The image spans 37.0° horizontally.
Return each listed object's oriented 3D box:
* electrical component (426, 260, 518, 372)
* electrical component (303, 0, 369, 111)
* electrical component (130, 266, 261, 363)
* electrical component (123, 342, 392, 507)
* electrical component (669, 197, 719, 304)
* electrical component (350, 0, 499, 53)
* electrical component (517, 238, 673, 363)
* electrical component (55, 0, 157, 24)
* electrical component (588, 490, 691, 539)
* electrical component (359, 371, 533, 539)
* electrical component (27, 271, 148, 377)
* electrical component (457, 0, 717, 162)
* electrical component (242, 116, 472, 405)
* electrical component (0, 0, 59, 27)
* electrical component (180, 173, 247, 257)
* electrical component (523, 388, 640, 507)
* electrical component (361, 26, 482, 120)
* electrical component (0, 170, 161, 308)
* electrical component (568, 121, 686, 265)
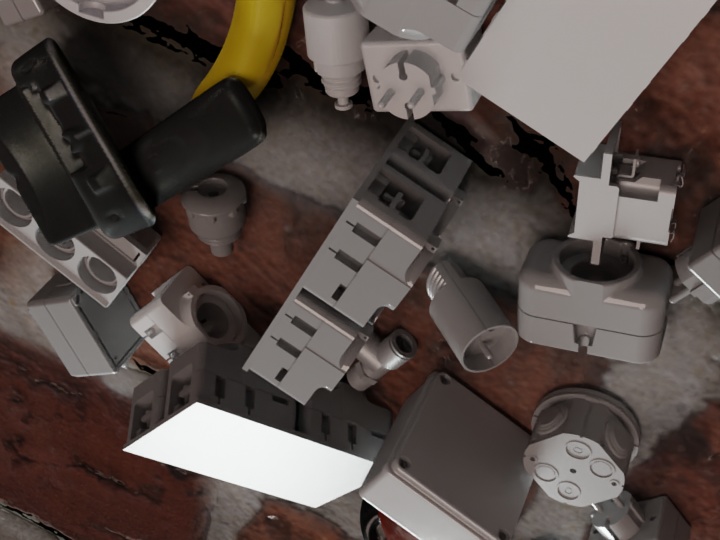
[{"bbox_3d":[0.072,0.028,0.748,0.043,0.081,0.043,-16,135,-16],"label":"electrical component"},{"bbox_3d":[-0.013,-0.138,0.678,0.040,0.040,0.078,10,129,19],"label":"electrical component"},{"bbox_3d":[-0.130,0.048,0.872,0.089,0.050,0.056,47,131,-13],"label":"electrical component"},{"bbox_3d":[-0.076,0.123,0.855,0.186,0.060,0.105,25,139,-32],"label":"electrical component"},{"bbox_3d":[0.218,-0.005,0.651,0.047,0.065,0.077,42,132,-8],"label":"electrical component"},{"bbox_3d":[-0.002,-0.201,0.579,0.186,0.105,0.060,31,133,1],"label":"electrical component"},{"bbox_3d":[0.154,0.016,0.707,0.095,0.053,0.059,10,129,19],"label":"electrical component"},{"bbox_3d":[-0.155,-0.217,0.672,0.108,0.060,0.108,13,130,16],"label":"electrical component"},{"bbox_3d":[0.203,0.196,0.826,0.066,0.047,0.076,-26,110,38],"label":"electrical component"},{"bbox_3d":[0.071,0.151,0.816,0.109,0.108,0.056,37,135,-4],"label":"electrical component"},{"bbox_3d":[-0.227,0.046,0.911,0.061,0.061,0.096,-7,121,30],"label":"electrical component"},{"bbox_3d":[0.133,-0.148,0.584,0.089,0.061,0.150,33,133,-1],"label":"electrical component"},{"bbox_3d":[0.000,0.000,0.734,0.060,0.105,0.186,34,133,-2],"label":"electrical component"},{"bbox_3d":[-0.249,-0.211,0.731,0.076,0.047,0.083,-8,120,30],"label":"electrical component"},{"bbox_3d":[-0.106,-0.038,0.800,0.048,0.048,0.062,14,136,16],"label":"electrical component"},{"bbox_3d":[0.163,0.130,0.793,0.080,0.051,0.080,14,130,17],"label":"electrical component"},{"bbox_3d":[0.034,-0.116,0.647,0.066,0.076,0.047,3,126,24],"label":"electrical component"},{"bbox_3d":[-0.223,-0.038,0.843,0.121,0.063,0.079,39,132,-7],"label":"electrical component"},{"bbox_3d":[0.165,-0.046,0.662,0.064,0.042,0.081,9,129,15],"label":"electrical component"}]
